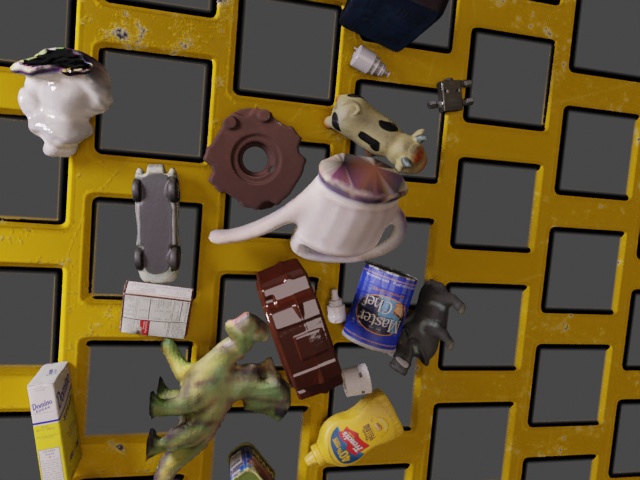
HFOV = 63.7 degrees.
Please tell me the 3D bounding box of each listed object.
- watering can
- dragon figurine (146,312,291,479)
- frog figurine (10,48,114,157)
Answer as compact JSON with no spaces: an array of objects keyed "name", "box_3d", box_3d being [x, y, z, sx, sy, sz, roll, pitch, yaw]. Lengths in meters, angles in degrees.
[{"name":"watering can","box_3d":[0.003,-0.044,0.871,0.347,0.106,0.219,6,132,-21]},{"name":"dragon figurine","box_3d":[-0.168,0.294,0.892,0.243,0.124,0.403,3,113,-13]},{"name":"frog figurine","box_3d":[-0.398,-0.214,0.815,0.138,0.125,0.155,-11,135,-19]}]
